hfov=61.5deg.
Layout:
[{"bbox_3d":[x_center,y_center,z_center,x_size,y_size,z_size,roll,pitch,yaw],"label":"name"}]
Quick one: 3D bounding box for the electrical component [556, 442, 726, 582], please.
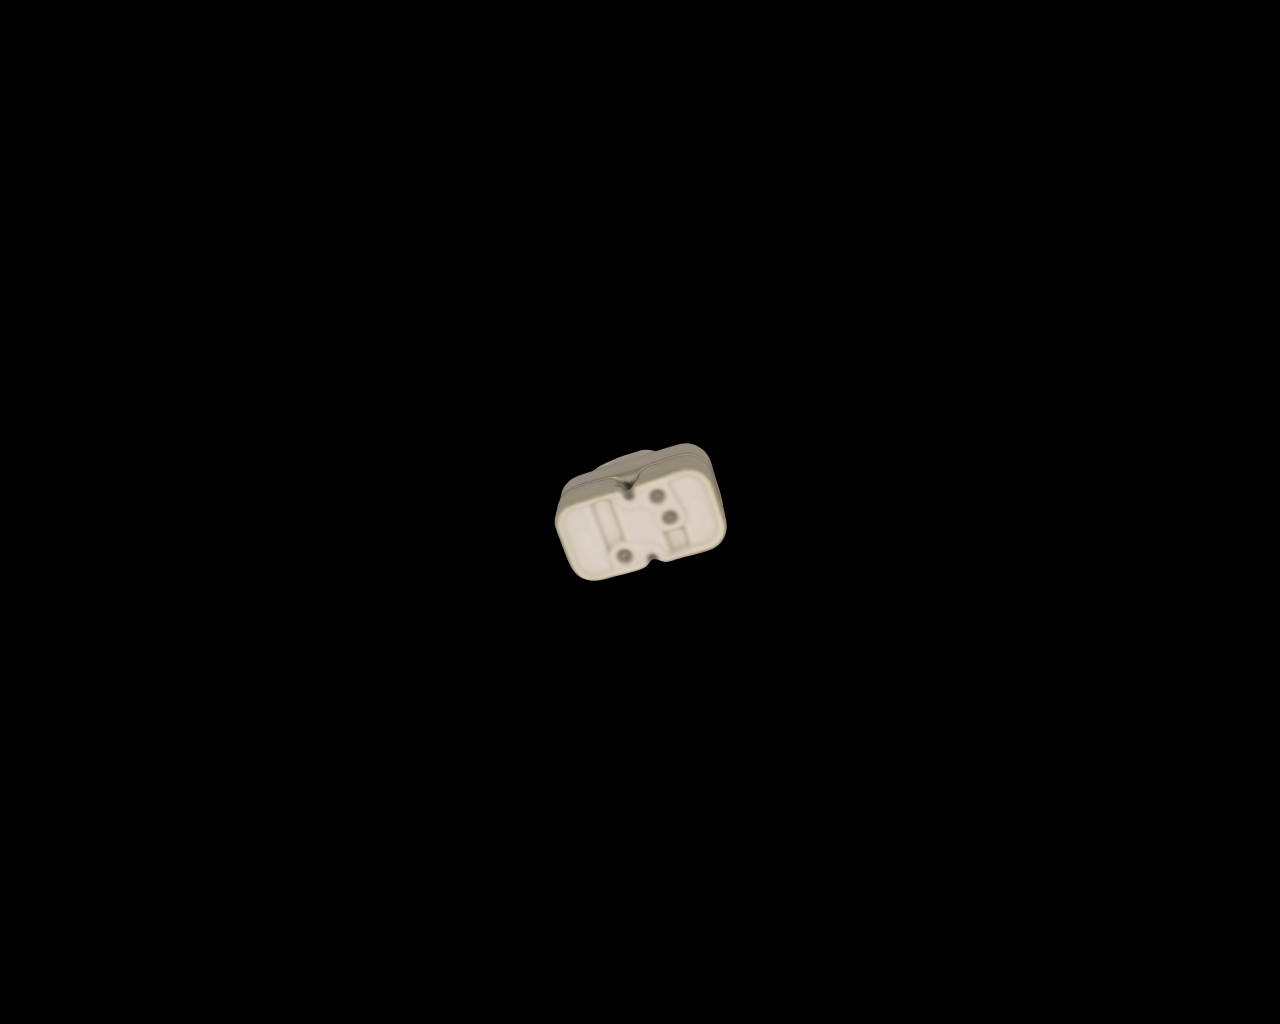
[{"bbox_3d":[0.001,-0.003,0.650,0.095,0.053,0.059,-17,22,7],"label":"electrical component"}]
